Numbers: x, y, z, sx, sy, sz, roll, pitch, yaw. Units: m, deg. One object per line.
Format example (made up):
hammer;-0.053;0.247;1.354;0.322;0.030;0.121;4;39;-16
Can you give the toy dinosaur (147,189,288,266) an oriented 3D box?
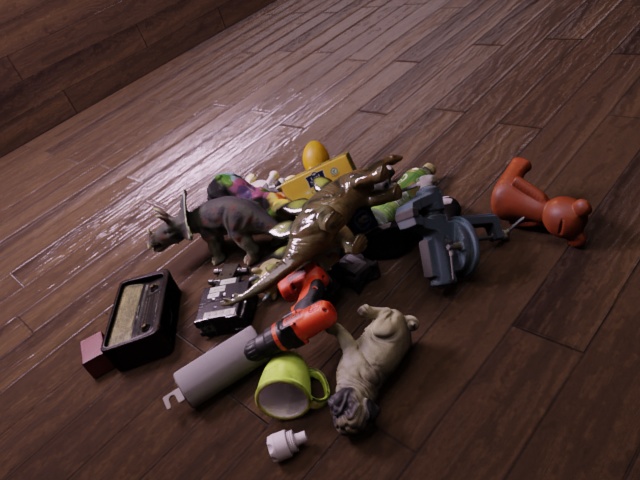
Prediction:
toy dinosaur;-0.214;-0.043;1.284;0.405;0.191;0.131;-8;40;19

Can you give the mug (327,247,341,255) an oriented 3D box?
mug;-0.002;-0.004;1.202;0.081;0.107;0.110;-36;37;-19

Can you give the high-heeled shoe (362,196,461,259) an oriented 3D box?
high-heeled shoe;0.188;-0.039;1.183;0.249;0.086;0.145;-9;34;9

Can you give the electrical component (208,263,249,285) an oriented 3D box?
electrical component;-0.215;0.084;1.263;0.094;0.021;0.063;-4;39;20

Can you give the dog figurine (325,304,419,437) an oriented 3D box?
dog figurine;0.095;0.217;0.882;0.172;0.121;0.191;-30;40;19

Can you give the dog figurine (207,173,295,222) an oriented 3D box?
dog figurine;-0.158;-0.106;1.359;0.219;0.191;0.108;-15;27;34

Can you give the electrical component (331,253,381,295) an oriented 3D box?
electrical component;0.063;0.059;1.141;0.075;0.047;0.119;-36;40;-21

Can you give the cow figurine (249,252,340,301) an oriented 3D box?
cow figurine;-0.065;0.065;1.143;0.195;0.085;0.127;-16;21;48

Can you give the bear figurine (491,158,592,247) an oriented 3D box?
bear figurine;0.449;-0.075;1.069;0.196;0.120;0.132;18;47;38

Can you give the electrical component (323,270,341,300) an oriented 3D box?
electrical component;-0.001;0.105;1.097;0.102;0.078;0.045;-40;85;-17

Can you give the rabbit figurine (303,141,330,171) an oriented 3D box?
rabbit figurine;-0.004;-0.158;1.348;0.122;0.173;0.162;-7;34;11

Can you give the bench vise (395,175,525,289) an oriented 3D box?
bench vise;0.269;-0.022;1.056;0.240;0.129;0.223;-6;72;-23

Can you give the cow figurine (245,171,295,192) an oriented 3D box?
cow figurine;-0.138;-0.134;1.467;0.168;0.068;0.098;-3;45;28

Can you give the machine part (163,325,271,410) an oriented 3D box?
machine part;-0.182;0.235;1.006;0.243;0.079;0.079;-31;37;-12

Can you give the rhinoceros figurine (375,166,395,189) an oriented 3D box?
rhinoceros figurine;0.123;-0.120;1.320;0.112;0.073;0.190;6;44;33

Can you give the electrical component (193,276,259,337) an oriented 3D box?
electrical component;-0.197;0.139;1.154;0.115;0.058;0.134;-8;37;13

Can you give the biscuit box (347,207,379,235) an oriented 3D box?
biscuit box;0.055;-0.049;1.211;0.059;0.062;0.203;-31;14;-15

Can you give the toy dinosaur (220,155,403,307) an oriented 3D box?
toy dinosaur;0.003;-0.029;1.039;0.471;0.105;0.199;-44;28;-25

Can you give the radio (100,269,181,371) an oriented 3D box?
radio;-0.390;0.169;1.193;0.131;0.073;0.230;-18;37;4

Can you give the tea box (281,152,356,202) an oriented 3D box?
tea box;0.008;-0.124;1.238;0.170;0.098;0.068;-25;12;16
